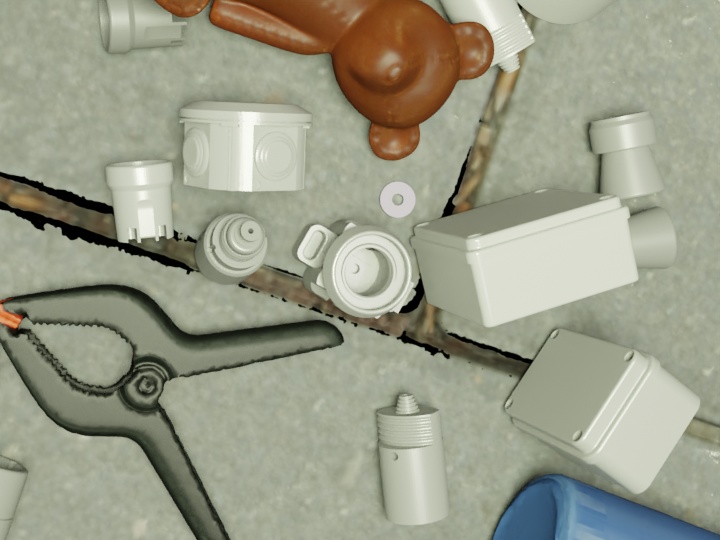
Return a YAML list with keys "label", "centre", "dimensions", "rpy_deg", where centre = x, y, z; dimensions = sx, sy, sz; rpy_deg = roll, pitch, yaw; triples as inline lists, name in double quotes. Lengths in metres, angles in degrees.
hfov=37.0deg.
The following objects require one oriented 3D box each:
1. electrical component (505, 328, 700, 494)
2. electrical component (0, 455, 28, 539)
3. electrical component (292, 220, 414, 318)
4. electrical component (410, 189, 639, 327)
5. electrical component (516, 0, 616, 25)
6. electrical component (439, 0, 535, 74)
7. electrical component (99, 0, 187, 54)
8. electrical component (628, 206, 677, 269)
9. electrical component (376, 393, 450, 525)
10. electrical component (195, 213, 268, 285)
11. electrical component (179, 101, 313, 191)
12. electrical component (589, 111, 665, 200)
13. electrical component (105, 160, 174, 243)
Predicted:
- label: "electrical component"
  centre: [0.155, 0.089, 0.708]
  dimensions: [0.057, 0.113, 0.078]
  rpy_deg: [37, 83, -18]
- label: "electrical component"
  centre: [-0.228, 0.132, 0.632]
  dimensions: [0.055, 0.055, 0.047]
  rpy_deg: [23, 83, -16]
- label: "electrical component"
  centre: [0.000, 0.000, 0.686]
  dimensions: [0.078, 0.057, 0.058]
  rpy_deg: [31, 85, -16]
- label: "electrical component"
  centre: [0.103, -0.010, 0.689]
  dimensions: [0.109, 0.109, 0.056]
  rpy_deg: [-16, 101, -14]
- label: "electrical component"
  centre: [0.149, -0.222, 0.723]
  dimensions: [0.099, 0.064, 0.099]
  rpy_deg: [4, 81, -24]
- label: "electrical component"
  centre: [0.082, -0.167, 0.706]
  dimensions: [0.043, 0.043, 0.081]
  rpy_deg: [-32, 102, -12]
- label: "electrical component"
  centre: [-0.131, -0.151, 0.648]
  dimensions: [0.046, 0.040, 0.040]
  rpy_deg: [-7, 96, -21]
- label: "electrical component"
  centre: [0.180, -0.018, 0.746]
  dimensions: [0.065, 0.044, 0.044]
  rpy_deg: [-9, 96, -10]
- label: "electrical component"
  centre: [0.034, 0.122, 0.711]
  dimensions: [0.043, 0.043, 0.081]
  rpy_deg: [-7, 96, -15]
- label: "electrical component"
  centre: [-0.076, -0.016, 0.656]
  dimensions: [0.040, 0.078, 0.040]
  rpy_deg: [4, 79, -19]
- label: "electrical component"
  centre: [-0.069, -0.076, 0.650]
  dimensions: [0.080, 0.080, 0.051]
  rpy_deg: [0, 99, -16]
- label: "electrical component"
  centre: [0.183, -0.078, 0.740]
  dimensions: [0.045, 0.045, 0.055]
  rpy_deg: [-13, 97, -15]
- label: "electrical component"
  centre: [-0.133, -0.042, 0.655]
  dimensions: [0.040, 0.040, 0.046]
  rpy_deg: [-6, 101, -16]
